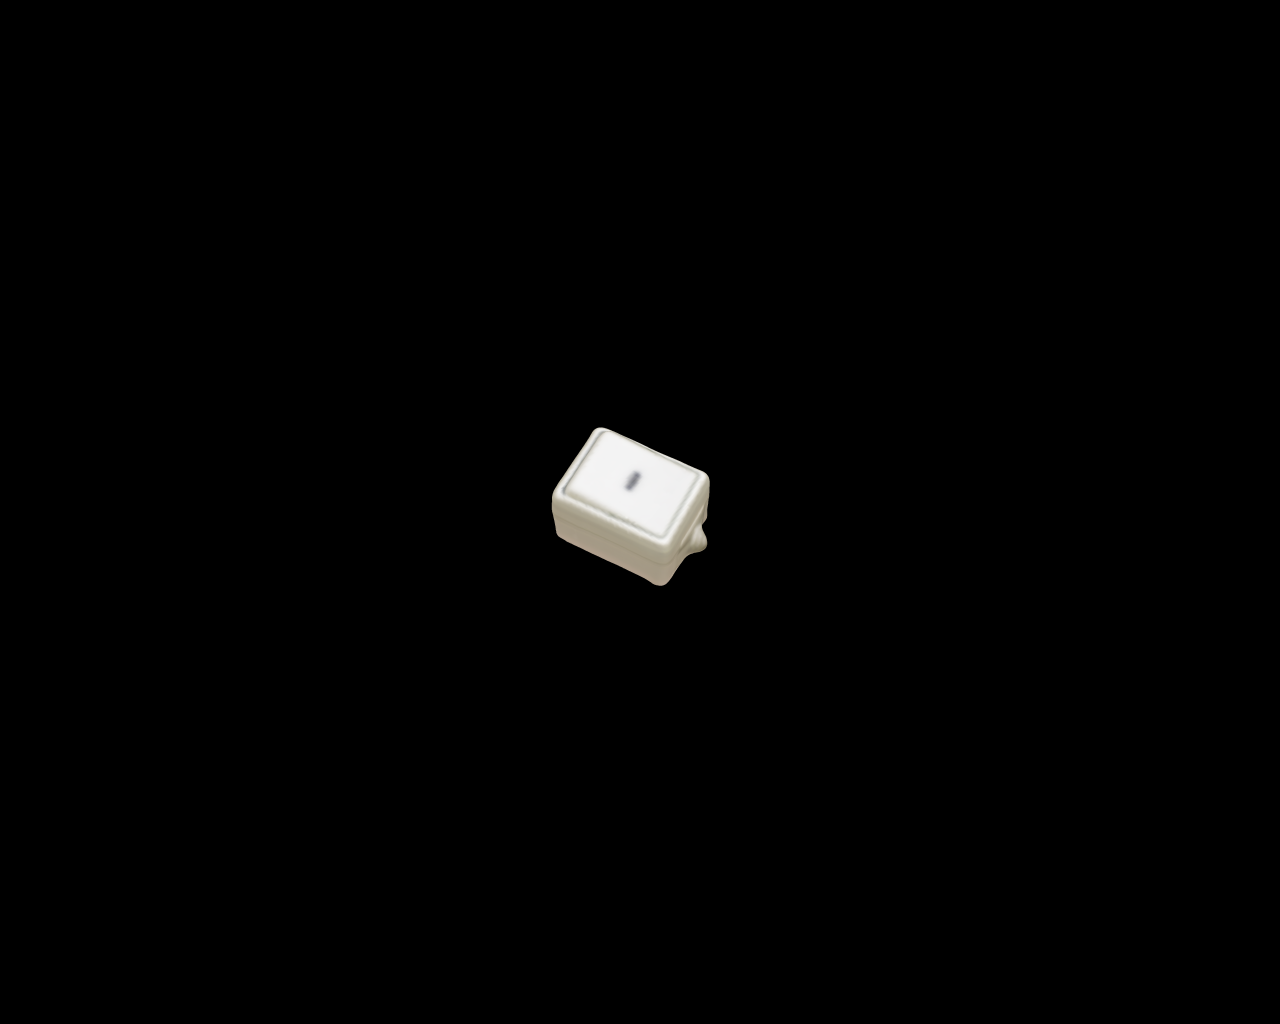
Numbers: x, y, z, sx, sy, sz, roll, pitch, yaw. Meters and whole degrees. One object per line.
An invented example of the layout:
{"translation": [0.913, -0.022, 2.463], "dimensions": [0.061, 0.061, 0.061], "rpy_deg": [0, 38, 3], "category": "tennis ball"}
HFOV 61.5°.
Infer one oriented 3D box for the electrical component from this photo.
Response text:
{"translation": [0.001, -0.003, 0.650], "dimensions": [0.096, 0.062, 0.061], "rpy_deg": [25, -27, 14], "category": "electrical component"}
